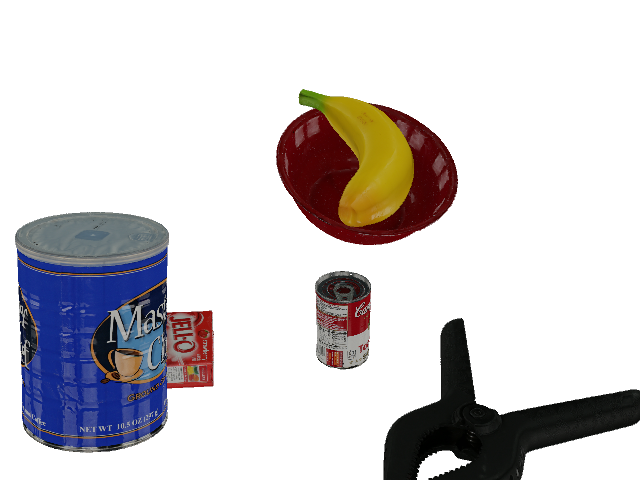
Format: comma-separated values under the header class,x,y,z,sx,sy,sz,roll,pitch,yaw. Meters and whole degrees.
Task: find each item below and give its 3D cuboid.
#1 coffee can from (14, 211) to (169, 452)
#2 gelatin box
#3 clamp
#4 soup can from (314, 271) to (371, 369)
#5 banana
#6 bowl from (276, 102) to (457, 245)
class,x,y,z,sx,sy,sz,roll,pitch,yaw
coffee can,-0.158,0.061,0.744,0.103,0.140,0.103,3,17,-1
gelatin box,-0.132,0.096,0.958,0.073,0.030,0.089,-2,28,-4
clamp,0.103,0.127,0.744,0.209,0.036,0.165,-28,39,-36
soup can,0.027,0.099,1.308,0.068,0.102,0.068,0,30,0
banana,0.031,-0.057,0.744,0.069,0.037,0.198,-4,29,-8
bowl,0.037,-0.049,0.949,0.162,0.162,0.055,0,-40,-12
